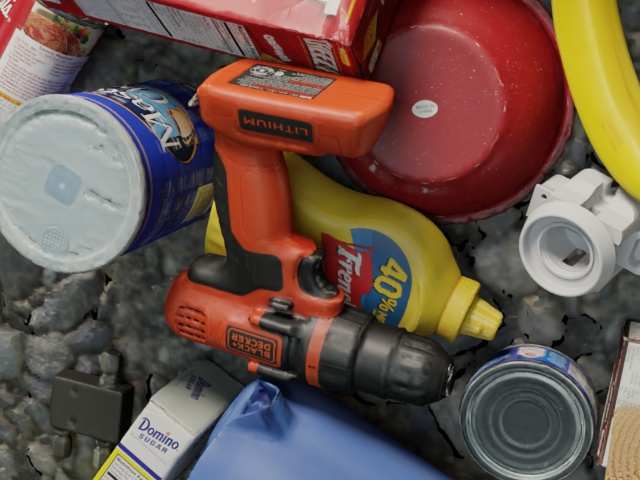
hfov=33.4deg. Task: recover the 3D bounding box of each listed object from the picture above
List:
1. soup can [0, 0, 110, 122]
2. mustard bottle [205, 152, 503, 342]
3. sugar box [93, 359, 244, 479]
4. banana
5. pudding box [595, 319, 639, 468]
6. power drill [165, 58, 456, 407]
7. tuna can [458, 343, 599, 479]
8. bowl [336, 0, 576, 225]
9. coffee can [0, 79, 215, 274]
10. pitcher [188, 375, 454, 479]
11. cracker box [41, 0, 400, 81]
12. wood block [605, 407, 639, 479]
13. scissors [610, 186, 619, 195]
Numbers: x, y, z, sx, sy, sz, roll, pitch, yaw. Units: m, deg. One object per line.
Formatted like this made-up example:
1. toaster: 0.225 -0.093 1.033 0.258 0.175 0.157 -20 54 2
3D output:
1. soup can: -0.192 -0.120 0.710 0.068 0.068 0.102 38 111 7
2. mustard bottle: 0.024 0.014 0.672 0.192 0.058 0.096 25 125 10
3. sugar box: -0.127 0.167 0.739 0.048 0.093 0.176 36 109 7
4. banana: 0.167 -0.096 0.601 0.070 0.037 0.198 -36 72 62
5. pudding box: 0.229 0.104 0.638 0.113 0.039 0.090 11 106 13
6. power drill: -0.004 0.001 0.605 0.185 0.057 0.188 14 120 17
7. tuna can: 0.131 0.111 0.674 0.086 0.033 0.086 4 103 17
8. bowl: 0.069 -0.083 0.640 0.162 0.055 0.162 4 103 18
9. coffee can: -0.125 -0.045 0.665 0.103 0.140 0.103 4 103 17
10. pitcher: 0.030 0.195 0.685 0.243 0.149 0.145 31 94 6
11. cracker box: -0.051 -0.196 0.614 0.214 0.072 0.164 17 81 15
12. wood block: 0.202 0.211 0.617 0.091 0.090 0.206 8 119 17
13. scissors: 0.247 -0.016 0.580 0.202 0.016 0.096 -21 59 29
